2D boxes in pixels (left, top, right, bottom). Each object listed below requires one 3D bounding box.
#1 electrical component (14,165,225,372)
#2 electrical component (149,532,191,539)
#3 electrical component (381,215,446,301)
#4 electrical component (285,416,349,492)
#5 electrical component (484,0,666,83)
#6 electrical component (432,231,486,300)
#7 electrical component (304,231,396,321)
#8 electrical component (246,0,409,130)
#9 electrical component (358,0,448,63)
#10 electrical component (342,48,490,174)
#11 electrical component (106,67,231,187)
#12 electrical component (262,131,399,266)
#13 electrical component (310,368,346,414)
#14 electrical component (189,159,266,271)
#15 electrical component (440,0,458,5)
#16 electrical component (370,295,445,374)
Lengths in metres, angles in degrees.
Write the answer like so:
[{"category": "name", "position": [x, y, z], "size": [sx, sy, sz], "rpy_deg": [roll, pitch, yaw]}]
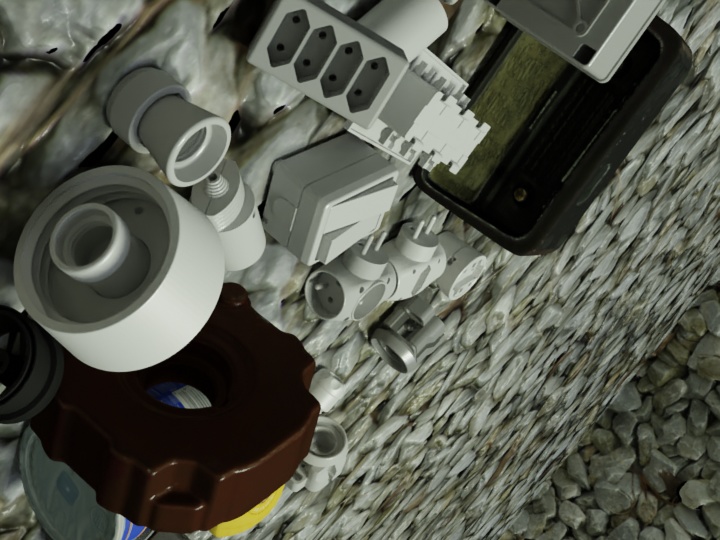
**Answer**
[{"category": "electrical component", "position": [-0.135, -0.005, 0.583], "size": [0.108, 0.108, 0.060], "rpy_deg": [-47, 151, -6]}, {"category": "electrical component", "position": [-0.190, 0.298, 1.016], "size": [0.096, 0.061, 0.061], "rpy_deg": [-46, 157, -10]}, {"category": "electrical component", "position": [0.047, -0.016, 0.983], "size": [0.077, 0.043, 0.079], "rpy_deg": [-21, 145, -49]}, {"category": "electrical component", "position": [-0.044, 0.188, 1.120], "size": [0.078, 0.058, 0.057], "rpy_deg": [-33, 155, -35]}, {"category": "electrical component", "position": [0.169, -0.216, 0.809], "size": [0.108, 0.109, 0.056], "rpy_deg": [-56, 154, 14]}, {"category": "electrical component", "position": [0.091, -0.006, 1.077], "size": [0.055, 0.047, 0.055], "rpy_deg": [-40, 156, -22]}, {"category": "electrical component", "position": [0.000, 0.000, 0.920], "size": [0.077, 0.044, 0.079], "rpy_deg": [-18, 142, -52]}, {"category": "electrical component", "position": [-0.020, -0.133, 0.647], "size": [0.047, 0.083, 0.075], "rpy_deg": [-57, -166, 18]}, {"category": "electrical component", "position": [0.015, -0.150, 0.711], "size": [0.081, 0.043, 0.043], "rpy_deg": [-43, 157, -15]}, {"category": "electrical component", "position": [0.046, -0.116, 0.797], "size": [0.078, 0.063, 0.121], "rpy_deg": [-54, 157, 9]}, {"category": "electrical component", "position": [-0.105, -0.078, 0.585], "size": [0.045, 0.055, 0.045], "rpy_deg": [-41, 156, -22]}, {"category": "electrical component", "position": [-0.015, -0.053, 0.785], "size": [0.096, 0.061, 0.061], "rpy_deg": [-29, 150, -41]}, {"category": "electrical component", "position": [-0.044, 0.127, 1.053], "size": [0.061, 0.035, 0.035], "rpy_deg": [-49, 158, 3]}, {"category": "electrical component", "position": [-0.088, -0.038, 0.697], "size": [0.043, 0.043, 0.081], "rpy_deg": [-42, 156, -18]}, {"category": "electrical component", "position": [0.059, -0.205, 0.693], "size": [0.047, 0.055, 0.055], "rpy_deg": [-46, 158, 0]}, {"category": "electrical component", "position": [0.048, 0.069, 1.103], "size": [0.057, 0.058, 0.078], "rpy_deg": [-45, 158, -19]}]
